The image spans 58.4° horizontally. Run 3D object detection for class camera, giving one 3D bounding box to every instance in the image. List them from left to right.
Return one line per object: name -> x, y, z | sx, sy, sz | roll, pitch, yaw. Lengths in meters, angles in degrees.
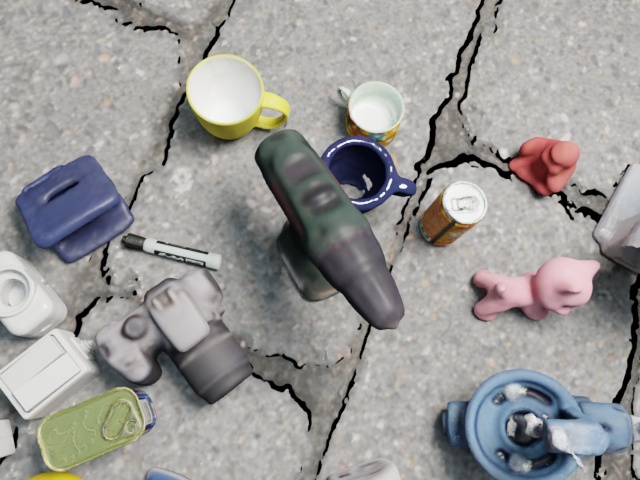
camera -> -0.150, 0.119, 0.628 | 0.143, 0.101, 0.137 | -36, 82, -12

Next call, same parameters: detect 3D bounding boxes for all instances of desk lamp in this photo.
desk lamp -> 0.412, -0.024, 0.656 | 0.118, 0.213, 0.203 | 31, 76, 3

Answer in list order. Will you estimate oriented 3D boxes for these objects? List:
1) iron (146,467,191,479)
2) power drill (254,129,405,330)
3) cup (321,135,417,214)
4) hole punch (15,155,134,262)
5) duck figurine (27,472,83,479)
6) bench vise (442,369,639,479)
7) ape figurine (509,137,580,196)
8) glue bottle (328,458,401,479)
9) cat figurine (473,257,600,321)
iron -> -0.107, 0.341, 0.556 | 0.119, 0.141, 0.258 | -36, 82, -12
power drill -> 0.006, 0.002, 0.616 | 0.076, 0.208, 0.229 | -29, 80, -11
cup -> 0.053, -0.065, 0.695 | 0.118, 0.095, 0.092 | 13, 75, -2
hole punch -> -0.289, -0.041, 0.660 | 0.109, 0.091, 0.101 | -36, 82, -12
duck figurine -> -0.286, 0.282, 0.583 | 0.104, 0.086, 0.077 | 5, 76, -4
bench vise -> 0.249, 0.183, 0.587 | 0.207, 0.219, 0.121 | -16, 78, -9
ape figurine -> 0.295, -0.100, 0.727 | 0.076, 0.092, 0.078 | -4, 76, -6
glue bottle -> 0.053, 0.255, 0.575 | 0.078, 0.173, 0.037 | -14, 77, -8
cat figurine -> 0.257, 0.056, 0.672 | 0.128, 0.117, 0.067 | -2, 76, -5
